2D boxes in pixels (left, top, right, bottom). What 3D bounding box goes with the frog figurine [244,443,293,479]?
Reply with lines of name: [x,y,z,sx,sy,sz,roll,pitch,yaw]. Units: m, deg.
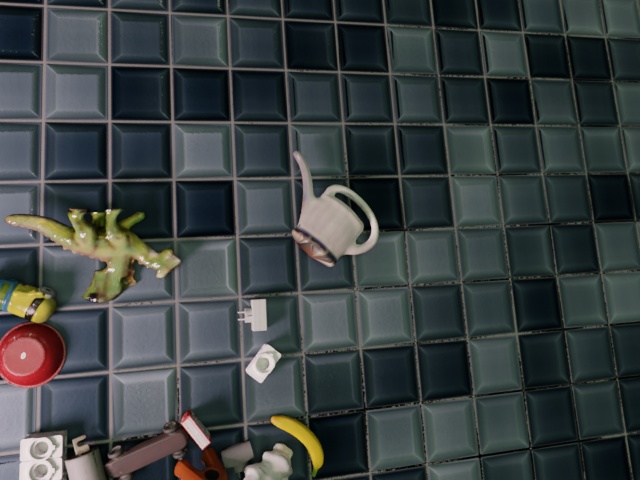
frog figurine: [-0.135,0.602,1.316,0.136,0.163,0.121,34,-50,-28]

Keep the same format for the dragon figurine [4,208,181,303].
dragon figurine: [-0.565,0.041,1.310,0.411,0.243,0.122,-4,0,-12]

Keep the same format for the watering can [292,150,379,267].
watering can: [0.004,-0.073,1.450,0.347,0.227,0.103,41,-15,-4]
